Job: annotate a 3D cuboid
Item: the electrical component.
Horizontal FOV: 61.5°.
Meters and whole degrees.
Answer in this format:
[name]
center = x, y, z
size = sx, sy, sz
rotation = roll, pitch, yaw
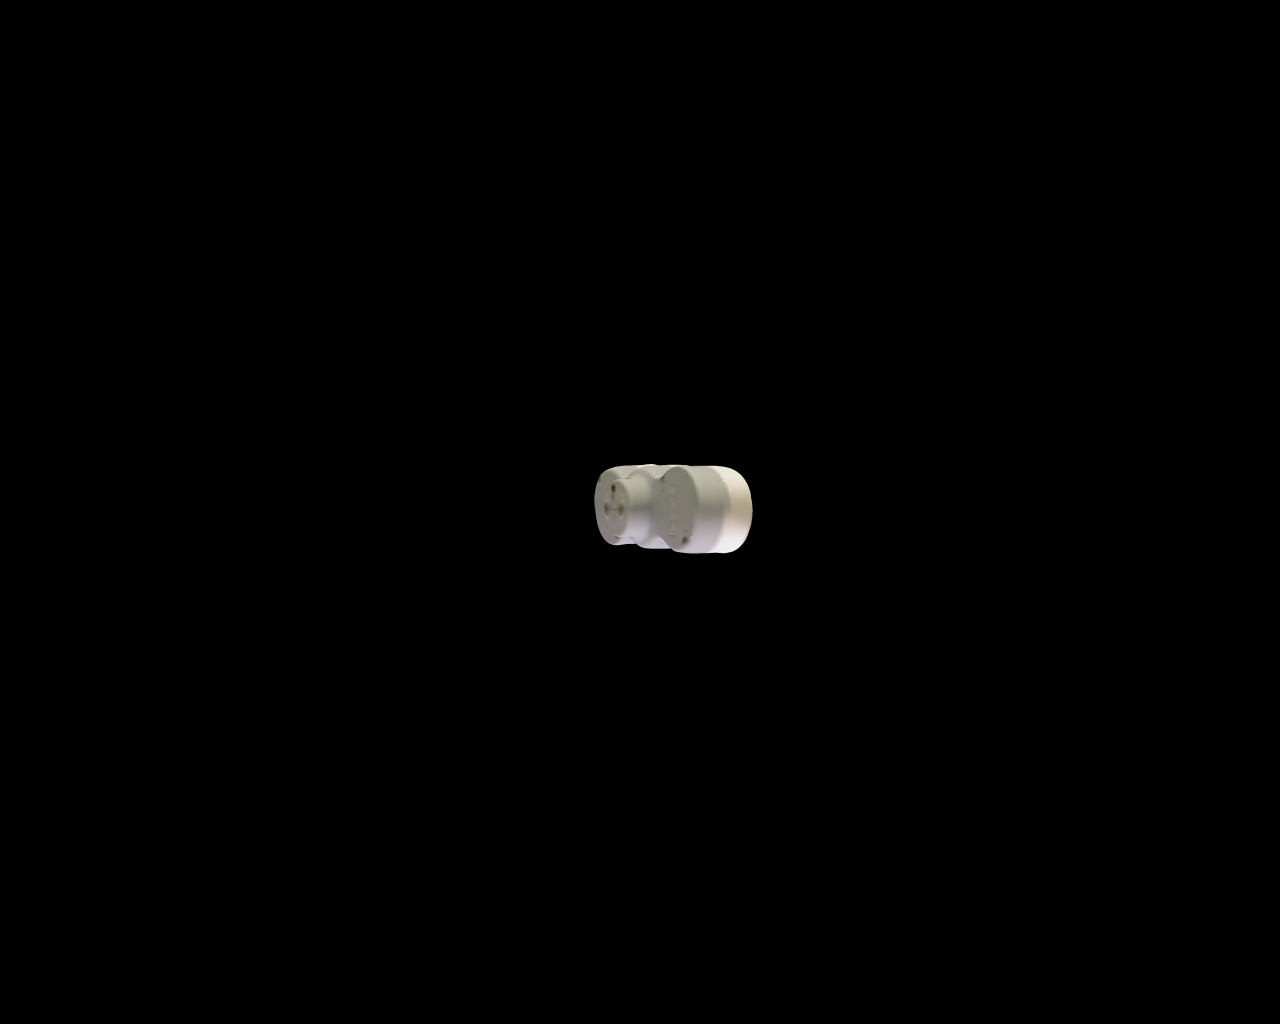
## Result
[electrical component]
center = 0.001, -0.003, 0.650
size = 0.074, 0.052, 0.138
rotation = -1, 3, -28
